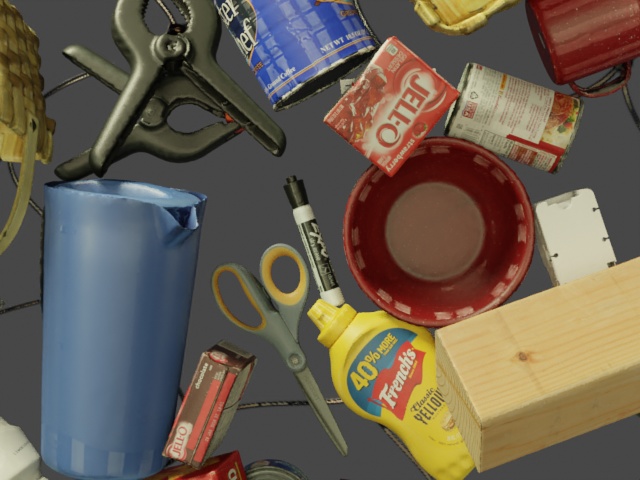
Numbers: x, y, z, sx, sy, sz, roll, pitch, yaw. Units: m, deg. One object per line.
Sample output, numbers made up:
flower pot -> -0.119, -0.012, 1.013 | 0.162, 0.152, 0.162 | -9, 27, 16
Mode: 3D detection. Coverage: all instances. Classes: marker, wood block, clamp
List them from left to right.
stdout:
clamp -> -0.151, -0.118, 0.935 | 0.171, 0.039, 0.120 | -6, 91, -5
clamp -> -0.134, -0.150, 0.904 | 0.164, 0.036, 0.210 | -14, 75, -17
marker -> -0.006, 0.001, 0.941 | 0.020, 0.020, 0.121 | -19, 91, 3
wood block -> 0.203, 0.093, 0.843 | 0.206, 0.090, 0.091 | -19, 53, -7

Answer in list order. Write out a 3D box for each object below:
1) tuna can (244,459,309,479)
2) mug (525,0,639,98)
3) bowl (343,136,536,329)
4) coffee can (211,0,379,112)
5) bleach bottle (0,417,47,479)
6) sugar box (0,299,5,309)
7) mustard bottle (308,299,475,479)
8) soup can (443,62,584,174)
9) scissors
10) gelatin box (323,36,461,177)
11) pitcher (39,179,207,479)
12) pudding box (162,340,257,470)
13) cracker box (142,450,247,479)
tuna can -> -0.045, 0.238, 0.942 | 0.086, 0.033, 0.086 | 0, 92, 3
mug -> 0.227, -0.171, 0.898 | 0.081, 0.093, 0.117 | -20, 127, 8
bowl -> 0.100, -0.007, 0.917 | 0.162, 0.055, 0.162 | 0, 92, 3
coffee can -> -0.029, -0.194, 0.895 | 0.103, 0.103, 0.140 | -30, 90, 3
bleach bottle -> -0.325, 0.146, 0.875 | 0.251, 0.102, 0.068 | 37, 105, 0
sugar box -> -0.377, 0.088, 0.948 | 0.093, 0.048, 0.176 | 44, 94, 0
mustard bottle -> 0.068, 0.118, 0.921 | 0.191, 0.058, 0.096 | 39, 93, 2
soup can -> 0.163, -0.104, 0.905 | 0.102, 0.068, 0.068 | 19, 92, 3
scissors -> -0.012, 0.088, 0.945 | 0.096, 0.016, 0.202 | -43, 90, 3
gelatin box -> 0.058, -0.108, 0.865 | 0.073, 0.030, 0.089 | 39, 101, -7
pitcher -> -0.178, 0.069, 0.898 | 0.145, 0.149, 0.243 | 6, 97, -5
pudding box -> -0.091, 0.136, 0.901 | 0.039, 0.113, 0.090 | 23, 92, 5
cracker box -> -0.148, 0.287, 0.910 | 0.214, 0.072, 0.164 | -18, 91, 17
